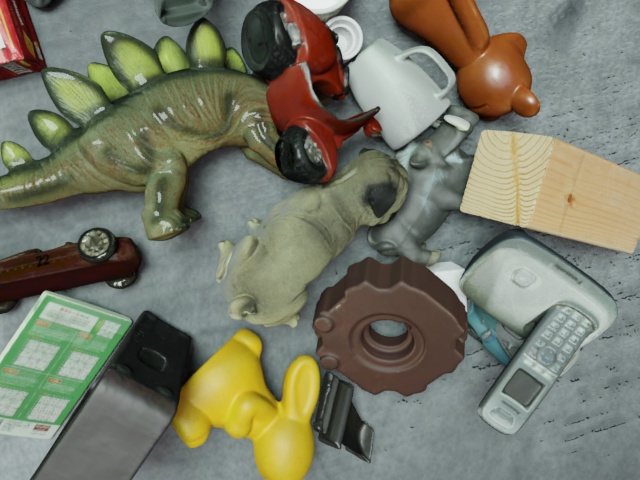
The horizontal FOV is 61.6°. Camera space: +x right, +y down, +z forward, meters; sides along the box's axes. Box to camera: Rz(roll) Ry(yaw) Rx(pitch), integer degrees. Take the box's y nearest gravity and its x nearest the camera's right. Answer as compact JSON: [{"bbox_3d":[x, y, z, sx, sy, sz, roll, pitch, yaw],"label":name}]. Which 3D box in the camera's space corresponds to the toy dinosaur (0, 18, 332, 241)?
[{"bbox_3d":[-0.172,-0.102,0.547,0.471,0.105,0.198,-27,98,-18],"label":"toy dinosaur"}]

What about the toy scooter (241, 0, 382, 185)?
[{"bbox_3d":[0.002,-0.146,0.531,0.135,0.075,0.183,-13,87,-39],"label":"toy scooter"}]

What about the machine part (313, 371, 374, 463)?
[{"bbox_3d":[0.029,0.215,0.636,0.039,0.084,0.138,-8,137,21],"label":"machine part"}]

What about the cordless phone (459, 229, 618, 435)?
[{"bbox_3d":[0.197,0.096,0.562,0.146,0.089,0.184,34,88,-3],"label":"cordless phone"}]

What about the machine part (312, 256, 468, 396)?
[{"bbox_3d":[0.079,0.104,0.620,0.179,0.056,0.179,5,121,8],"label":"machine part"}]

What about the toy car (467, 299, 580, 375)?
[{"bbox_3d":[0.257,0.117,0.654,0.109,0.103,0.161,-39,100,1],"label":"toy car"}]

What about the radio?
[{"bbox_3d":[-0.198,0.162,0.541,0.073,0.230,0.131,34,91,-13],"label":"radio"}]

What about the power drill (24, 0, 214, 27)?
[{"bbox_3d":[-0.189,-0.277,0.483,0.207,0.086,0.232,39,130,14],"label":"power drill"}]

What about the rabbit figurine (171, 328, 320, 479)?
[{"bbox_3d":[-0.069,0.199,0.620,0.162,0.122,0.173,-40,81,-22],"label":"rabbit figurine"}]

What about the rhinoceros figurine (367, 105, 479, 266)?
[{"bbox_3d":[0.126,-0.061,0.622,0.112,0.073,0.190,30,96,-10],"label":"rhinoceros figurine"}]

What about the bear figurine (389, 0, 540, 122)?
[{"bbox_3d":[0.173,-0.228,0.579,0.196,0.120,0.132,39,90,-13],"label":"bear figurine"}]

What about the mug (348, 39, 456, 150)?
[{"bbox_3d":[0.085,-0.168,0.585,0.107,0.109,0.081,46,53,-8],"label":"mug"}]

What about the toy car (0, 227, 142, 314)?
[{"bbox_3d":[-0.297,0.032,0.580,0.202,0.089,0.053,-11,68,-3],"label":"toy car"}]

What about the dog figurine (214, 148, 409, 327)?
[{"bbox_3d":[-0.003,-0.005,0.544,0.121,0.172,0.190,41,124,-20],"label":"dog figurine"}]
